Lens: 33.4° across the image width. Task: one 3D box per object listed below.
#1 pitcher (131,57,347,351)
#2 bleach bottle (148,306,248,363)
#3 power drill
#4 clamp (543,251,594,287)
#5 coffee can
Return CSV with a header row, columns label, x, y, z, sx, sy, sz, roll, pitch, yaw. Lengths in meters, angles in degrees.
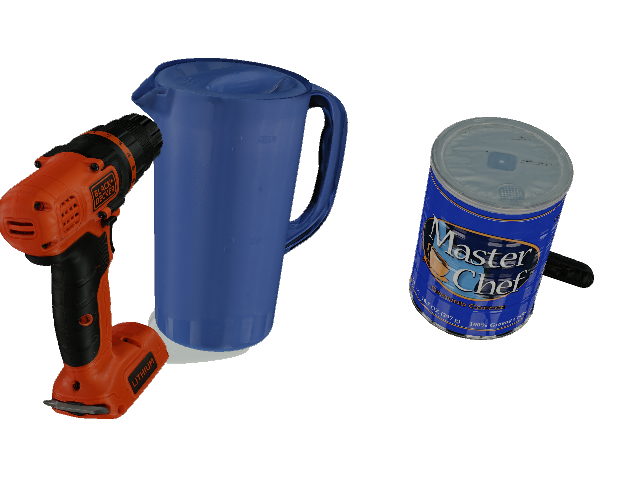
label,x,y,z,sx,sy,sz,roll,pitch,yaw
pitcher,-0.075,-0.031,0.933,0.149,0.243,0.144,15,24,19
bleach bottle,-0.124,0.019,1.118,0.102,0.068,0.251,-5,37,-3
power drill,-0.154,0.016,0.758,0.057,0.188,0.184,3,25,19
clamp,0.188,0.011,1.069,0.120,0.039,0.171,-10,45,-22
coffee can,0.126,-0.008,0.814,0.103,0.140,0.103,2,44,-2
